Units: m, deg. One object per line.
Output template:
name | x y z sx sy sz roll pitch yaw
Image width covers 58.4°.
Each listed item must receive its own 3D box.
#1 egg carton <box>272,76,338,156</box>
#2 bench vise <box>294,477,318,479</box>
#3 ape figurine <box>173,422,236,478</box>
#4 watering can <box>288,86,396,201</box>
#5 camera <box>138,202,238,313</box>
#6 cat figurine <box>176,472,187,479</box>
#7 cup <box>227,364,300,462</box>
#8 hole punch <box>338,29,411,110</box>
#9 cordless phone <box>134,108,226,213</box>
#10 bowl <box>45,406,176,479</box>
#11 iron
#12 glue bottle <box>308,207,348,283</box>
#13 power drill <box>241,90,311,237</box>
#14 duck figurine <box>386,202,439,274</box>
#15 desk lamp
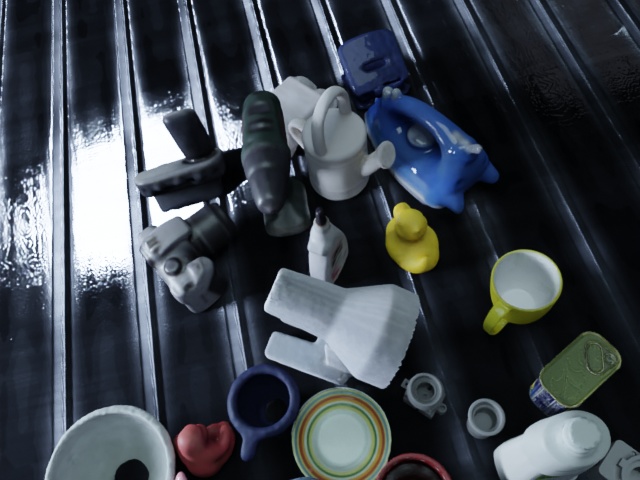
egg carton | -0.048 -0.211 0.979 0.107 0.069 0.150 36 72 22
bench vise | -0.046 0.339 0.608 0.207 0.220 0.121 -33 64 -10
ape figurine | -0.153 0.261 0.733 0.077 0.092 0.076 8 64 11
watering can | 0.030 -0.151 0.867 0.172 0.194 0.101 5 63 9
camera | -0.187 0.011 0.862 0.137 0.101 0.143 -38 65 -13
cat figurine | -0.153 0.347 0.674 0.067 0.118 0.128 6 64 10
cup | -0.069 0.229 0.738 0.091 0.095 0.118 10 64 12
hole punch | 0.095 -0.297 0.994 0.108 0.091 0.101 -22 62 -5
cordless phone | -0.231 -0.135 0.895 0.147 0.185 0.094 -21 62 -4
bowl | -0.255 0.303 0.733 0.167 0.075 0.167 -3 62 5
iron | 0.155 -0.166 0.891 0.119 0.141 0.257 -40 65 -14
glue bottle | 0.007 0.003 0.802 0.037 0.173 0.078 17 66 15
power drill | -0.066 -0.094 0.841 0.075 0.209 0.229 -12 62 1
duck figurine | 0.136 -0.008 0.842 0.077 0.086 0.104 -22 62 -5
desk lamp | 0.018 0.113 0.721 0.203 0.214 0.118 15 66 14
